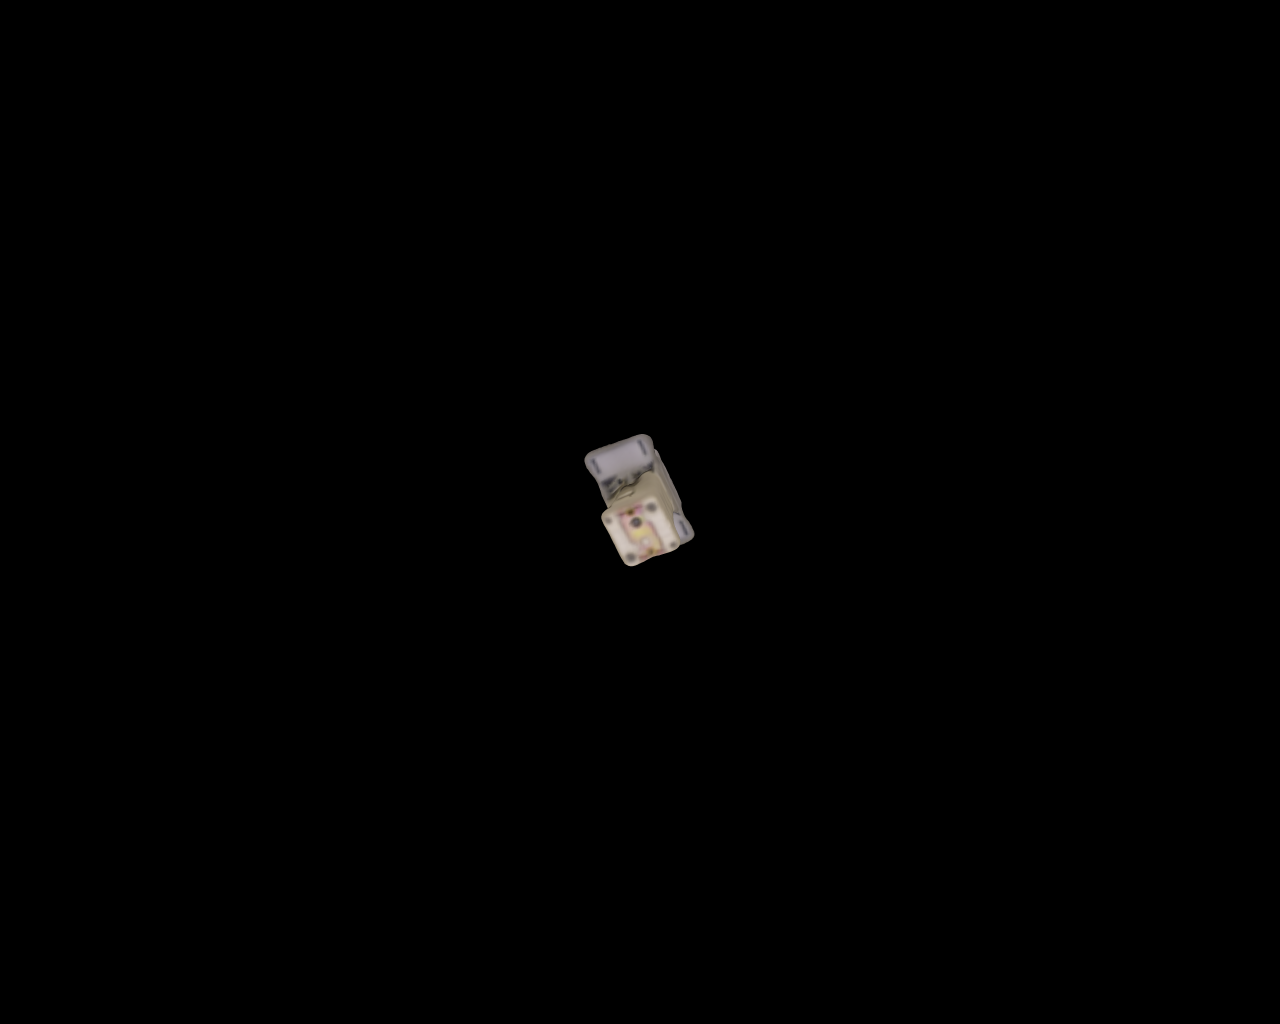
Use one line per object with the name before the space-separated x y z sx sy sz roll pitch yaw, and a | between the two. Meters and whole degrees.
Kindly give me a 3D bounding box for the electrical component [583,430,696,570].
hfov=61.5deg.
electrical component | 0.001 -0.003 0.650 0.042 0.081 0.064 -21 28 12
